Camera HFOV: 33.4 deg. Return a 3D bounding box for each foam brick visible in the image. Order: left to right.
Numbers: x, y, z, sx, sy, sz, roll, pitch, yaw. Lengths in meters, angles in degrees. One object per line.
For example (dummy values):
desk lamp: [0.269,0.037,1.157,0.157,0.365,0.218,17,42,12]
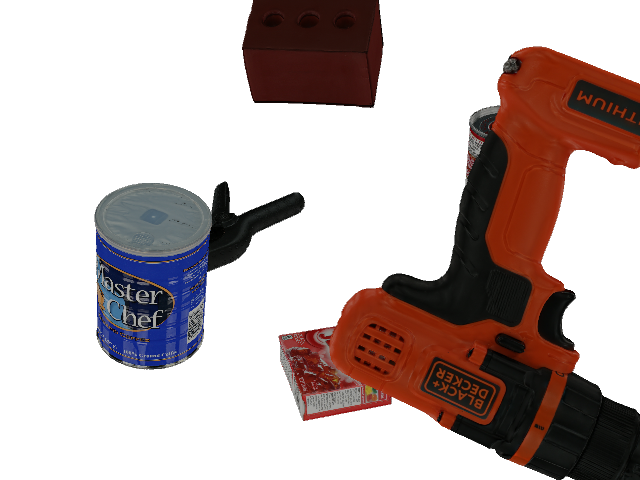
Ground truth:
foam brick: [-0.003,-0.118,0.651,0.078,0.053,0.051,3,-31,11]

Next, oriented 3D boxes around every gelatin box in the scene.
gelatin box: [0.010,0.103,0.862,0.073,0.030,0.089,-9,29,-11]

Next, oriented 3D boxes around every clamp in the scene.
clamp: [-0.095,-0.015,1.215,0.120,0.039,0.171,-1,36,25]

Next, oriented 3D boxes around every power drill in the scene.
power drill: [0.118,0.017,0.506,0.184,0.188,0.057,24,7,5]

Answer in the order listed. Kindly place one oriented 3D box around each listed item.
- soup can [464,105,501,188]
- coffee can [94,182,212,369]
soup can: [0.146,-0.045,0.829,0.068,0.102,0.068,0,29,0]
coffee can: [-0.154,0.033,0.980,0.102,0.140,0.103,5,37,-4]
